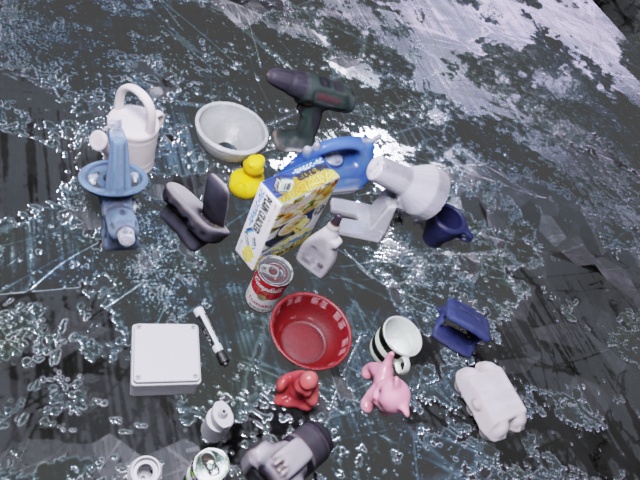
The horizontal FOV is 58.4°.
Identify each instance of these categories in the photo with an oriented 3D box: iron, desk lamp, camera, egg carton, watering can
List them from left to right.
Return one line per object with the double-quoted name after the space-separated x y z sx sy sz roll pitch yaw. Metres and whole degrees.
-0.374 -0.218 1.134 0.101 0.194 0.173 22 48 -7 "watering can"
-0.030 0.357 0.901 0.137 0.100 0.143 -29 69 -38 "camera"
0.023 -0.188 1.326 0.259 0.141 0.118 -10 59 -30 "iron"
0.151 -0.091 1.259 0.204 0.213 0.118 9 51 -18 "desk lamp"
0.331 0.314 1.120 0.107 0.069 0.150 -10 59 -30 "egg carton"

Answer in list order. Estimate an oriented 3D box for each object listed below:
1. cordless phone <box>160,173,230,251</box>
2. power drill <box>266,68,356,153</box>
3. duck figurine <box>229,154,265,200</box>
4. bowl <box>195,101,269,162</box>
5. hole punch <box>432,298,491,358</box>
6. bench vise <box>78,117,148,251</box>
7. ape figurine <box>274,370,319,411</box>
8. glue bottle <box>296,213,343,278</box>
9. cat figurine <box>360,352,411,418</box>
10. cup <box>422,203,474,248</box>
-0.230 -0.082 1.098 0.147 0.185 0.094 42 49 11 "cordless phone"
-0.039 -0.303 1.343 0.230 0.208 0.075 -1 55 -25 "power drill"
-0.152 -0.146 1.250 0.077 0.086 0.105 30 48 0 "duck figurine"
-0.206 -0.233 1.302 0.168 0.074 0.167 13 50 -15 "bowl"
0.302 0.173 1.203 0.108 0.091 0.101 31 48 1 "hole punch"
-0.352 -0.097 1.031 0.122 0.219 0.207 -25 67 -37 "bench vise"
-0.031 0.253 0.988 0.077 0.092 0.076 46 50 14 "ape figurine"
0.011 0.004 1.148 0.078 0.173 0.037 39 48 9 "glue bottle"
0.124 0.264 1.033 0.067 0.117 0.128 14 50 -13 "cat figurine"
0.294 -0.019 1.348 0.117 0.095 0.092 36 48 6 "cup"
